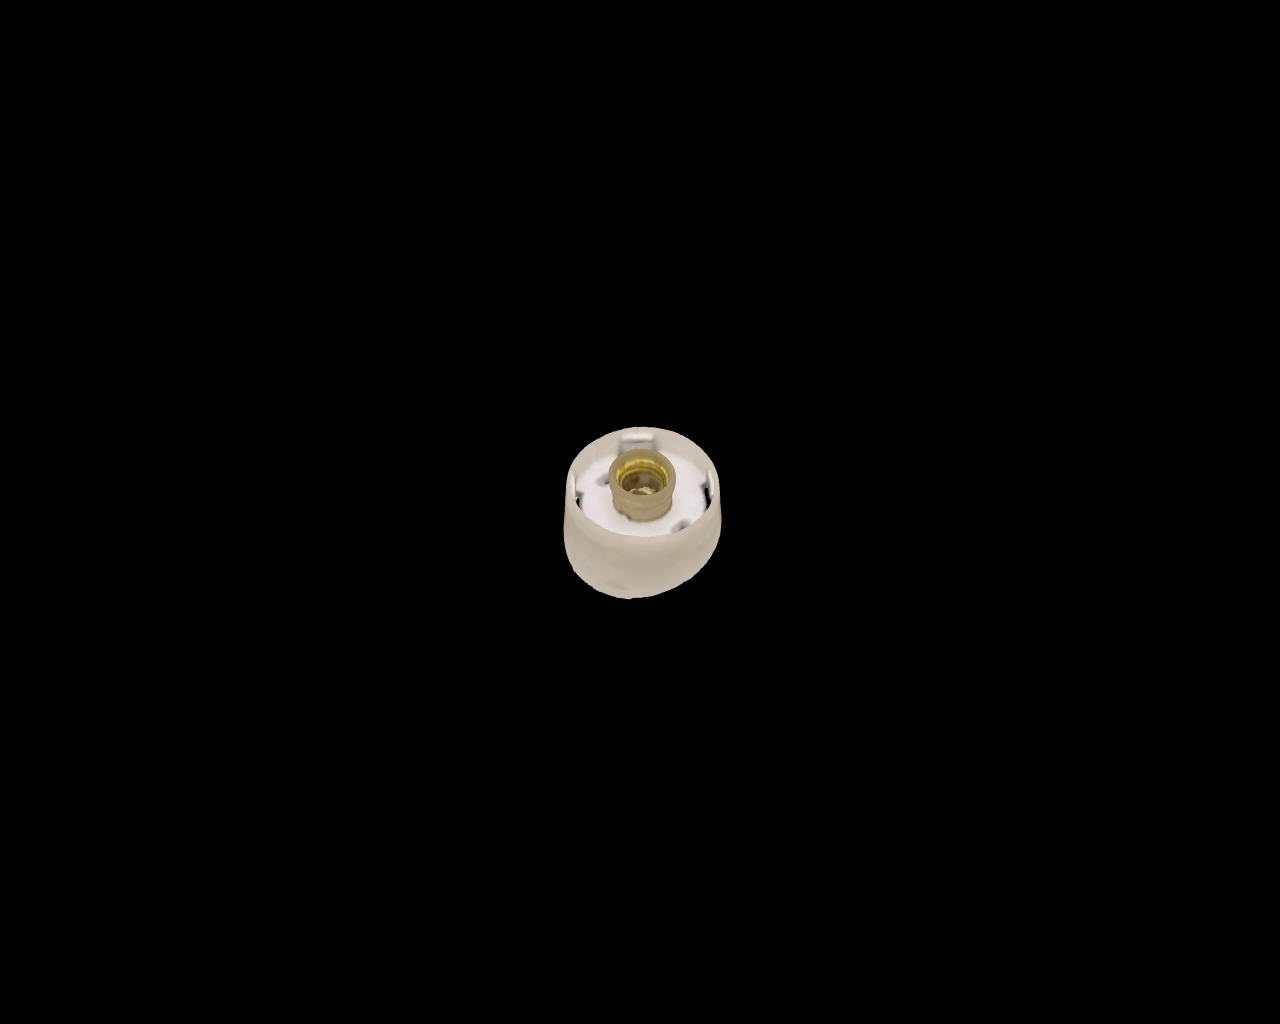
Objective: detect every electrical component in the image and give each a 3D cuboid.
[{"bbox_3d":[0.001,-0.003,0.650,0.099,0.099,0.064,0,-41,0],"label":"electrical component"}]
